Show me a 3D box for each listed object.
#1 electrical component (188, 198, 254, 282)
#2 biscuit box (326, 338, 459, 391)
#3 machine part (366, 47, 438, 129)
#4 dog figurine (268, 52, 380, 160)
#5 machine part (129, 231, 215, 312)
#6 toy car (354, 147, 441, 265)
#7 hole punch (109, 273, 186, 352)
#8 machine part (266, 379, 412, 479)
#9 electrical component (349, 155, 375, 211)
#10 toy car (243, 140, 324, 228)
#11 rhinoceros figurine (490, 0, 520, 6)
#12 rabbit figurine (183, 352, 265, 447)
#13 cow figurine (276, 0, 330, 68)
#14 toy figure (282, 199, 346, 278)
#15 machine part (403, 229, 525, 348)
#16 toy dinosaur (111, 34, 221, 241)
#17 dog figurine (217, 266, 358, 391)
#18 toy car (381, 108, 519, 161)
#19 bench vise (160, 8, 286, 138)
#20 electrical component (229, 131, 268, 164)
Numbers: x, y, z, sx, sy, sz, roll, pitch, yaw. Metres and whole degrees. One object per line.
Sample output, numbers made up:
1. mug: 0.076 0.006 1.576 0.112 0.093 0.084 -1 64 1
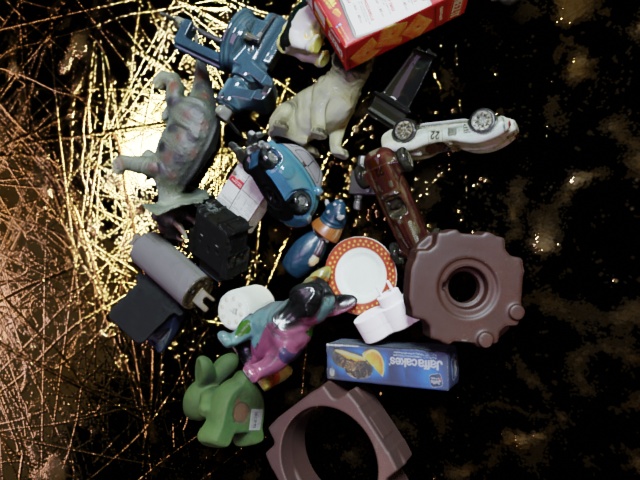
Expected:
1. electrical component: -0.185 0.008 0.989 0.115 0.058 0.134 33 127 30
2. biscuit box: 0.111 0.192 0.843 0.203 0.062 0.059 -3 87 28
3. machine part: 0.135 -0.246 0.867 0.084 0.039 0.139 44 108 28
4. dog figurine: 0.001 -0.248 0.915 0.173 0.121 0.190 14 80 24
5. machine part: -0.292 0.057 1.054 0.243 0.079 0.079 36 104 26
6. toy car: 0.124 -0.045 0.824 0.089 0.053 0.202 -19 103 25
7. hole punch: -0.335 0.150 1.078 0.142 0.092 0.116 33 73 28
8. machine part: 0.029 0.344 0.867 0.201 0.087 0.201 -42 71 18
9. electrical component: 0.082 -0.094 0.895 0.063 0.021 0.094 6 87 28
10. toy car: -0.052 -0.106 0.916 0.109 0.103 0.161 -9 116 59
11. rhinoceros figurine: 0.246 -0.414 0.776 0.073 0.112 0.190 -31 66 21
12. rabbit figurine: -0.195 0.288 0.974 0.170 0.121 0.159 -6 82 42
13. cow figurine: -0.007 -0.390 0.926 0.098 0.068 0.167 22 86 25
14. toy figure: -0.003 -0.004 0.917 0.064 0.057 0.154 45 103 18
15. machine part: 0.205 0.067 0.768 0.179 0.056 0.179 0 88 1
16. toy dinosaur: -0.258 -0.190 1.032 0.192 0.131 0.404 24 95 14
17. dog figurine: -0.044 0.143 0.898 0.219 0.191 0.108 -36 66 -7
18. toy car: 0.193 -0.154 0.811 0.202 0.073 0.056 -1 84 28
19. bench vise: -0.172 -0.329 0.974 0.241 0.129 0.223 27 93 8
20. electrical component: -0.106 -0.158 0.975 0.102 0.078 0.045 44 131 28
